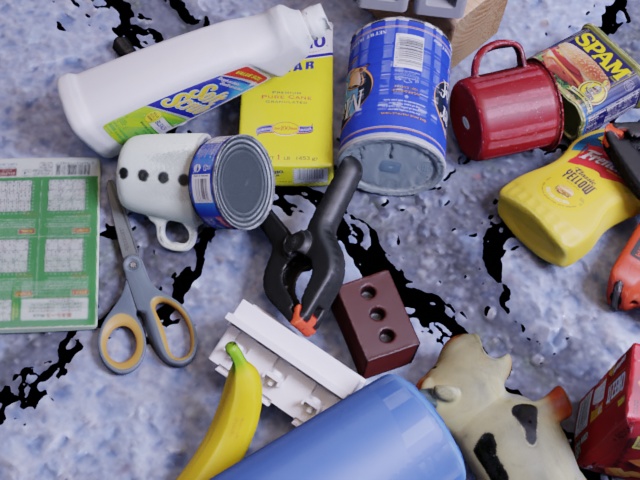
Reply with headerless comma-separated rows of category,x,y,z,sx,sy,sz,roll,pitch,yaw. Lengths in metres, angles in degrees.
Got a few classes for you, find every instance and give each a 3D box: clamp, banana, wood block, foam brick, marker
clamp,0.358,-0.058,0.966,0.210,0.036,0.164,36,71,23
banana,-0.095,0.176,0.873,0.069,0.037,0.198,25,92,-35
clamp,-0.006,0.001,0.956,0.120,0.039,0.171,-30,51,24
wood block,0.091,-0.284,1.115,0.090,0.091,0.206,-39,72,-20
foam brick,0.049,0.075,0.950,0.053,0.051,0.078,-18,65,-13
marker,-0.172,-0.163,1.077,0.020,0.020,0.121,-34,70,-19

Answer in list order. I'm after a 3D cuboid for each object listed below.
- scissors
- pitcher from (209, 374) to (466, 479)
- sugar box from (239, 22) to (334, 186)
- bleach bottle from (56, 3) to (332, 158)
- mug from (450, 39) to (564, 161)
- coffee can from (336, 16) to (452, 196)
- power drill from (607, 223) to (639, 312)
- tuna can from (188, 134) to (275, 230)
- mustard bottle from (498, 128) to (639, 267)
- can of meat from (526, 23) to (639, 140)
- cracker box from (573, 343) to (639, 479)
scissors,-0.184,0.040,0.974,0.096,0.016,0.202,-29,68,-17
pitcher,-0.006,0.219,0.826,0.242,0.149,0.145,-32,58,-13
sugar box,-0.033,-0.138,1.058,0.093,0.048,0.176,0,64,-2
bleach bottle,-0.110,-0.161,0.997,0.251,0.102,0.068,-23,72,5
mug,0.176,-0.134,1.030,0.081,0.117,0.093,-14,20,-13
coffee can,0.073,-0.128,1.027,0.103,0.103,0.140,7,62,0
power drill,0.370,0.037,0.962,0.188,0.057,0.184,26,62,26
tuna can,-0.079,-0.051,0.959,0.034,0.086,0.086,0,56,36
mustard bottle,0.271,-0.057,1.026,0.191,0.058,0.096,-32,55,-19
can of meat,0.264,-0.159,1.076,0.084,0.057,0.102,-29,60,-14
cracker box,0.329,0.161,0.860,0.214,0.164,0.072,13,65,4
